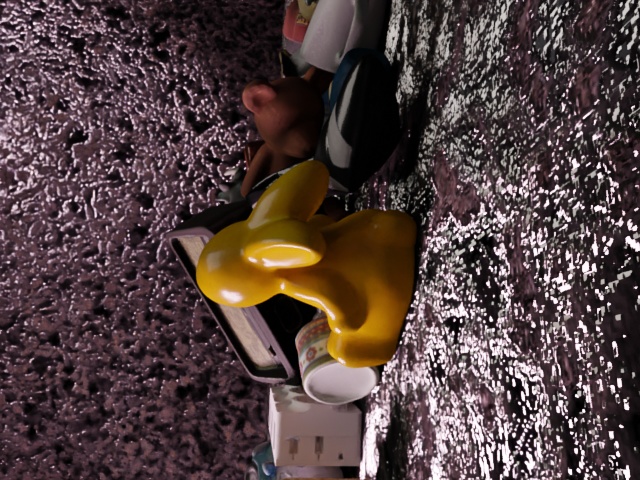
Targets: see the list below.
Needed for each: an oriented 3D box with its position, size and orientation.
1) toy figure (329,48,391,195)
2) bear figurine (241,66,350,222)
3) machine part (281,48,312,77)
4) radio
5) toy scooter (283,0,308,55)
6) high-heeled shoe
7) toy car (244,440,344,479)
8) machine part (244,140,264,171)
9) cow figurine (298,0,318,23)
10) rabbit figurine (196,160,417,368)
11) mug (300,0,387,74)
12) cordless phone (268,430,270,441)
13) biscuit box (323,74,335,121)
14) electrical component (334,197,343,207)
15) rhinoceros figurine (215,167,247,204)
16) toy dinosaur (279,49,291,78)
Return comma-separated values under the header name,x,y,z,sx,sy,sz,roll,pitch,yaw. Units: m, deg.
name,x,y,z,sx,sy,sz,roll,pitch,yaw
toy figure,0.034,-0.112,0.546,0.154,0.058,0.064,103,150,-42
bear figurine,-0.025,-0.093,0.630,0.132,0.120,0.195,57,152,26
machine part,0.004,-0.240,0.696,0.139,0.039,0.084,-13,76,43
radio,-0.083,0.067,0.657,0.131,0.073,0.229,-9,114,54
toy scooter,-0.004,-0.371,0.838,0.184,0.075,0.135,-66,-11,-51
high-heeled shoe,-0.013,-0.083,0.497,0.086,0.145,0.248,-50,-21,-34
toy car,-0.017,0.299,0.614,0.103,0.109,0.162,-53,39,45
machine part,-0.102,-0.106,1.118,0.201,0.087,0.200,-134,35,-74
cow figurine,0.023,-0.338,0.606,0.127,0.085,0.194,-95,21,-47
rabbit figurine,-0.015,0.024,0.433,0.162,0.173,0.122,96,177,-57
mug,0.030,-0.229,0.555,0.110,0.081,0.107,-90,15,-63
cordless phone,-0.024,0.322,0.800,0.184,0.089,0.146,66,-155,-82
biscuit box,0.008,-0.186,0.765,0.063,0.059,0.202,126,147,-76
electrical component,-0.002,-0.002,0.777,0.115,0.058,0.134,-117,31,-72
rhinoceros figurine,-0.124,-0.069,0.927,0.190,0.112,0.073,-107,6,-61
toy dinosaur,-0.029,-0.152,0.908,0.198,0.105,0.471,88,-171,-66
